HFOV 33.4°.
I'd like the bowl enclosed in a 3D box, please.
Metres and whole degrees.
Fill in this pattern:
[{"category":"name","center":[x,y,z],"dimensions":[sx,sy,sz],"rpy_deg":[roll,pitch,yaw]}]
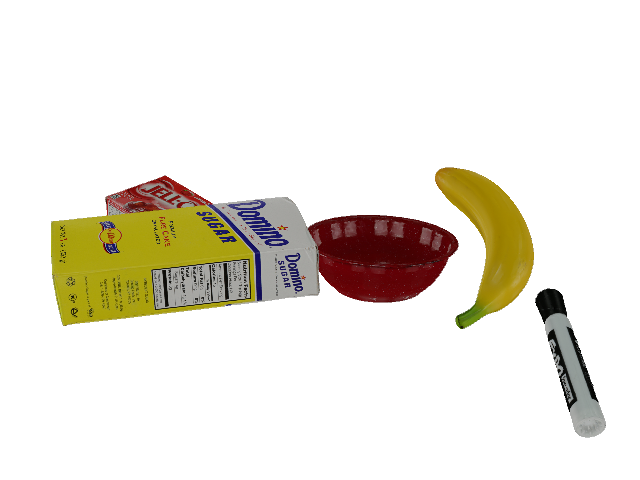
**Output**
[{"category":"bowl","center":[0.060,0.023,1.103],"dimensions":[0.162,0.055,0.162],"rpy_deg":[1,18,-1]}]

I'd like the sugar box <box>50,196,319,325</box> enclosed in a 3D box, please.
[{"category":"sugar box","center":[-0.096,0.011,0.744],"dimensions":[0.176,0.048,0.093],"rpy_deg":[-9,27,-11]}]

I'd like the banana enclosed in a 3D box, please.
[{"category":"banana","center":[0.136,-0.007,0.874],"dimensions":[0.069,0.037,0.197],"rpy_deg":[-4,38,3]}]

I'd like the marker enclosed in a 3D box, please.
[{"category":"marker","center":[0.158,0.074,0.683],"dimensions":[0.020,0.020,0.121],"rpy_deg":[0,39,-3]}]

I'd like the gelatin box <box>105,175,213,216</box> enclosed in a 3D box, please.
[{"category":"gelatin box","center":[-0.146,-0.024,1.000],"dimensions":[0.089,0.030,0.073],"rpy_deg":[31,39,34]}]
